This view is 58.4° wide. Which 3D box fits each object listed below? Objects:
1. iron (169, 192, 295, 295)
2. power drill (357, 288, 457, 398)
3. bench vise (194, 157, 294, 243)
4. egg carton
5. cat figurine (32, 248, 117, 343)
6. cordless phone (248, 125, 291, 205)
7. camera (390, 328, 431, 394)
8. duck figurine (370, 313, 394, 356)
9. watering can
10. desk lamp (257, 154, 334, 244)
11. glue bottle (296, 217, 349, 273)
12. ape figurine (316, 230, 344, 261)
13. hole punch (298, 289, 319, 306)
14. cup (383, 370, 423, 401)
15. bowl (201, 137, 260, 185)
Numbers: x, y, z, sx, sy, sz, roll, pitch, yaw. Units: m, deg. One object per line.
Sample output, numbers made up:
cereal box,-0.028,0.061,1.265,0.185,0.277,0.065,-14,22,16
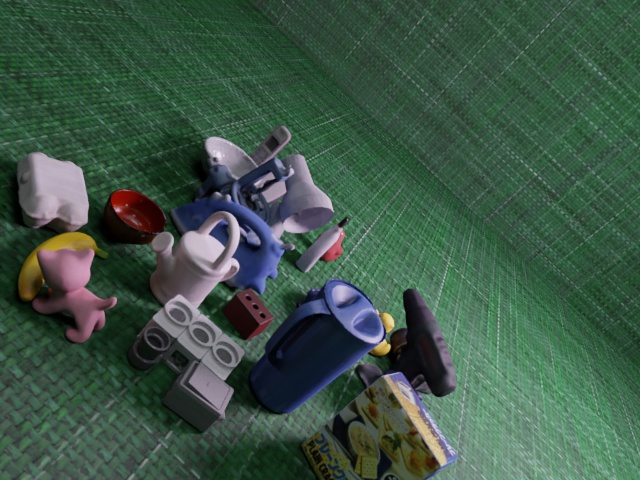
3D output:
iron,-0.178,-0.016,1.176,0.258,0.141,0.119,42,25,-3
power drill,0.181,0.248,1.214,0.076,0.208,0.229,13,38,-47
bench vise,-0.169,-0.117,1.255,0.207,0.219,0.121,41,25,-5
egg carton,-0.450,-0.081,0.960,0.108,0.069,0.150,16,36,-45
cat figurine,-0.350,0.066,0.820,0.128,0.117,0.067,40,25,-6
cordless phone,-0.123,-0.193,1.485,0.147,0.185,0.094,49,25,13
camera,0.232,0.279,1.370,0.144,0.100,0.136,25,30,-34
duck figurine,0.140,0.214,1.353,0.078,0.086,0.104,8,42,-52
watering can,-0.209,0.031,0.992,0.101,0.193,0.173,51,26,16
desk lamp,-0.084,-0.082,1.333,0.118,0.213,0.203,12,39,-49
glue bottle,0.013,0.005,1.389,0.037,0.173,0.078,44,25,2
ape figurine,0.032,0.007,1.510,0.078,0.092,0.076,43,25,1
hole punch,0.023,0.146,1.280,0.109,0.091,0.101,6,44,-53
cup,0.145,0.330,1.167,0.118,0.094,0.091,24,31,-36
bowl,-0.233,-0.174,1.424,0.168,0.074,0.167,34,26,-19
